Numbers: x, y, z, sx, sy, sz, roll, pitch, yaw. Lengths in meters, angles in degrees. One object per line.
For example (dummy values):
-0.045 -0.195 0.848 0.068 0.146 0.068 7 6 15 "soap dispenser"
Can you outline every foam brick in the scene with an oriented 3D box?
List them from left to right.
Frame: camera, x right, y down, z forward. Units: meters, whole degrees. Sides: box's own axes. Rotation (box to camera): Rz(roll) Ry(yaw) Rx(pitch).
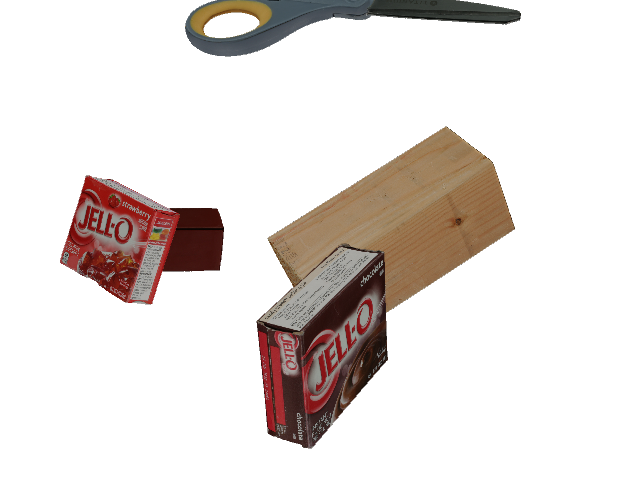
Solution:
-0.145 -0.001 1.132 0.078 0.051 0.053 -1 25 -11 "foam brick"

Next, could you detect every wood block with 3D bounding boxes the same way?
0.068 -0.006 1.015 0.206 0.090 0.090 -32 37 -7 "wood block"

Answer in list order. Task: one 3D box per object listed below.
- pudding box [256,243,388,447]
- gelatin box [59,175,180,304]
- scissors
0.004 0.066 0.702 0.039 0.090 0.113 13 33 25 "pudding box"
-0.154 -0.002 0.807 0.089 0.073 0.030 26 11 37 "gelatin box"
0.005 -0.129 0.627 0.202 0.096 0.016 23 -28 24 "scissors"
